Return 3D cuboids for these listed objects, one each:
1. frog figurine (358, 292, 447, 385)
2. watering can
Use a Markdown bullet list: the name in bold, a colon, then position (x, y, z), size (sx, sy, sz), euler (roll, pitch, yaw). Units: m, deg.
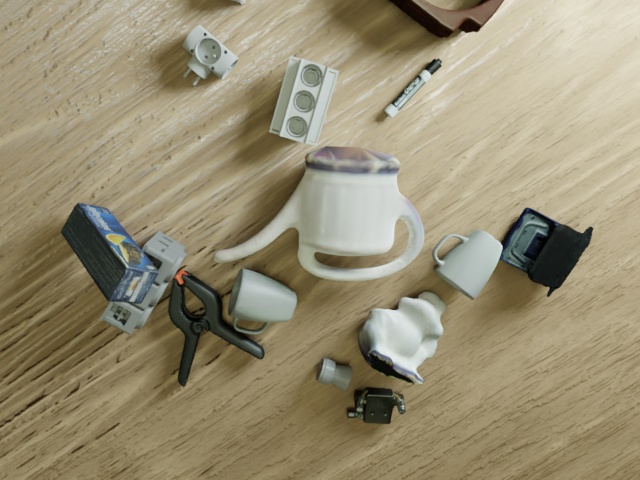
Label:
- **frog figurine**: position (0.146, 0.159, 0.911), size (0.137, 0.120, 0.162), euler (28, 64, -1)
- **watering can**: position (0.003, -0.042, 0.842), size (0.348, 0.105, 0.222), euler (3, 101, -4)
